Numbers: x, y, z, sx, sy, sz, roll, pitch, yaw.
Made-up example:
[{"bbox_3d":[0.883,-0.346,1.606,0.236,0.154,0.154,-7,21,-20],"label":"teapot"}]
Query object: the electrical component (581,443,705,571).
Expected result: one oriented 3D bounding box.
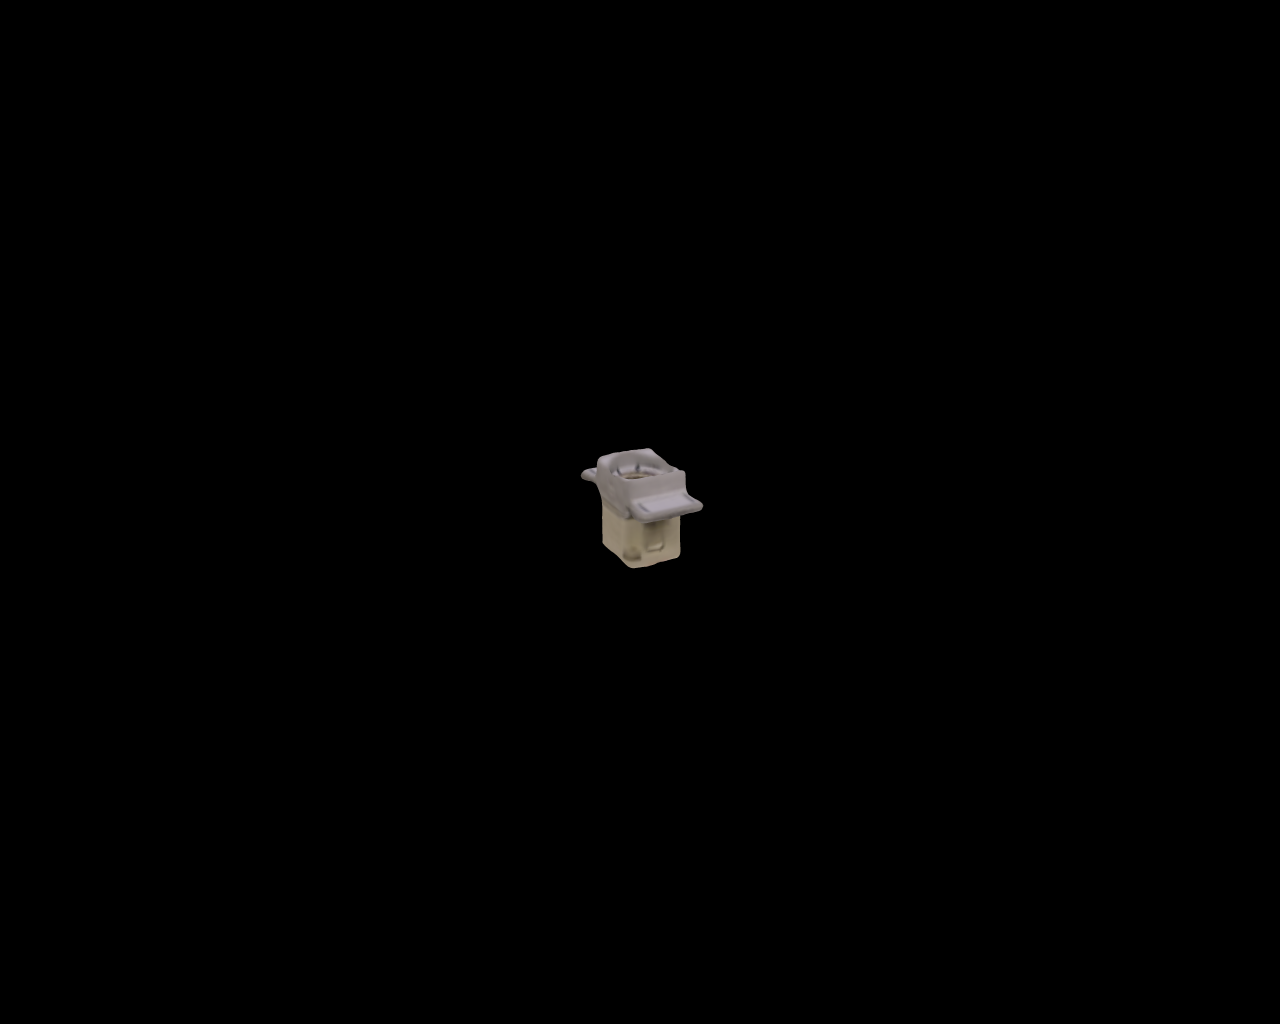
[{"bbox_3d":[0.001,-0.003,0.650,0.042,0.063,0.081,-12,27,-25],"label":"electrical component"}]
